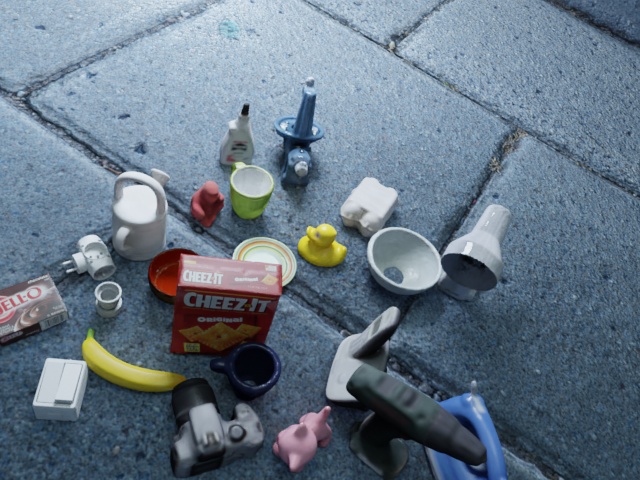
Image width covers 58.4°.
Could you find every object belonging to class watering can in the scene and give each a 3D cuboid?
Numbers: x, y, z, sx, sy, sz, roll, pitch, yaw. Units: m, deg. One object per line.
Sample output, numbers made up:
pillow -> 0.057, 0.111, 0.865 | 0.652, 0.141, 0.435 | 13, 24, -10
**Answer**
watering can -> -0.336, -0.061, 1.073 | 0.101, 0.194, 0.172 | 3, 51, -16

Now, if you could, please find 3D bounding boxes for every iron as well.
iron -> 0.268, 0.372, 0.960 | 0.119, 0.141, 0.258 | -1, 53, -19

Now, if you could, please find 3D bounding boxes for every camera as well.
camera -> -0.173, 0.284, 0.909 | 0.143, 0.101, 0.136 | -9, 56, -25

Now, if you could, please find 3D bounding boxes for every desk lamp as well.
desk lamp -> 0.320, 0.035, 1.204 | 0.118, 0.213, 0.203 | 31, 49, 7

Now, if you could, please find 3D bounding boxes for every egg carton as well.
egg carton -> 0.115, -0.078, 1.323 | 0.107, 0.069, 0.150 | 30, 49, 7

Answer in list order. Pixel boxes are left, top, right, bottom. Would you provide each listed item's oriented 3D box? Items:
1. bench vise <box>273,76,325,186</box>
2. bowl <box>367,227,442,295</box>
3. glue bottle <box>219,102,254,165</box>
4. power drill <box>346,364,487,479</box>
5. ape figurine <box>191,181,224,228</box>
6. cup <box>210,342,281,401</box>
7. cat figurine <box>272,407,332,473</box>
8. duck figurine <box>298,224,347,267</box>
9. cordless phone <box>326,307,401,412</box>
bench vise -> -0.031, -0.244, 1.308 | 0.122, 0.219, 0.207 | -10, 56, -25
bowl -> 0.172, 0.058, 1.228 | 0.167, 0.074, 0.167 | 10, 50, -11
glue bottle -> -0.179, -0.239, 1.285 | 0.078, 0.173, 0.037 | -5, 54, -22
power drill -> 0.132, 0.307, 0.922 | 0.229, 0.208, 0.076 | 36, 50, 12
ape figurine -> -0.233, -0.084, 1.195 | 0.078, 0.092, 0.076 | -20, 61, -31
cup -> -0.131, 0.232, 0.970 | 0.118, 0.095, 0.091 | 8, 50, -12
cat figurine -> -0.025, 0.318, 0.920 | 0.067, 0.117, 0.128 | 40, 51, 15
duck figurine -> 0.011, 0.004, 1.209 | 0.104, 0.086, 0.077 | 19, 49, -3
cordless phone -> 0.084, 0.206, 1.004 | 0.094, 0.185, 0.147 | 20, 49, -2
